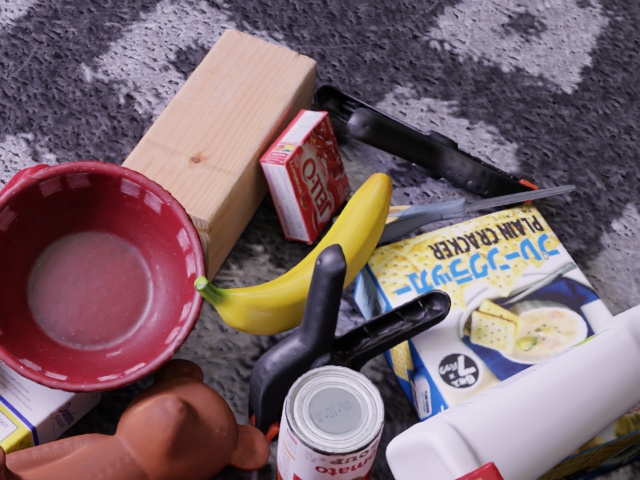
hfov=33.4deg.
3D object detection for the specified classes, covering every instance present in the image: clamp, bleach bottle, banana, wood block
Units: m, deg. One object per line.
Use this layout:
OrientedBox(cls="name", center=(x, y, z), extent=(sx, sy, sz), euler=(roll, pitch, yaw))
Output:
OrientedBox(cls="clamp", center=(0.014, 0.081, 0.761), extent=(0.120, 0.172, 0.039), euler=(18, 32, -27))
OrientedBox(cls="bleach bottle", center=(0.168, 0.098, 0.697), extent=(0.250, 0.103, 0.068), euler=(-26, 83, -22))
OrientedBox(cls="banana", center=(-0.005, 0.019, 0.782), extent=(0.037, 0.069, 0.197), euler=(18, 38, 39))
OrientedBox(cls="clamp", center=(0.092, -0.078, 0.923), extent=(0.209, 0.036, 0.165), euler=(23, 11, -22))
OrientedBox(cls="wood block", center=(-0.087, -0.074, 0.901), extent=(0.091, 0.090, 0.205), euler=(22, 52, 10))

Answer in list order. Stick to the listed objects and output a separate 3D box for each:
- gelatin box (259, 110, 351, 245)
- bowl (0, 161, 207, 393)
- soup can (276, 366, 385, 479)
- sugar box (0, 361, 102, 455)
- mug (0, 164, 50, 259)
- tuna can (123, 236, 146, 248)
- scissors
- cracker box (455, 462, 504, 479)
OrientedBox(cls="gelatin box", center=(-0.010, -0.052, 0.892), extent=(0.030, 0.089, 0.073), euler=(10, 45, 31))
OrientedBox(cls="bowl", center=(-0.162, 0.029, 0.747), extent=(0.162, 0.055, 0.162), euler=(3, 75, -10))
OrientedBox(cls="soup can", center=(0.006, 0.140, 0.732), extent=(0.068, 0.102, 0.068), euler=(3, 52, -4))
OrientedBox(cls="sugar box", center=(-0.248, 0.131, 0.748), extent=(0.093, 0.048, 0.176), euler=(36, 53, 21))
OrientedBox(cls="mug", center=(-0.222, -0.011, 0.822), extent=(0.093, 0.117, 0.081), euler=(21, 47, 7))
OrientedBox(cls="tuna can", center=(-0.135, 0.013, 0.829), extent=(0.086, 0.086, 0.033), euler=(23, 54, 12))
OrientedBox(cls="scissors", center=(0.097, -0.019, 0.855), extent=(0.202, 0.016, 0.096), euler=(-7, 14, 25))
OrientedBox(cls="cracker box", center=(0.089, 0.248, 0.583), extent=(0.072, 0.214, 0.164), euler=(-20, 56, -21))
